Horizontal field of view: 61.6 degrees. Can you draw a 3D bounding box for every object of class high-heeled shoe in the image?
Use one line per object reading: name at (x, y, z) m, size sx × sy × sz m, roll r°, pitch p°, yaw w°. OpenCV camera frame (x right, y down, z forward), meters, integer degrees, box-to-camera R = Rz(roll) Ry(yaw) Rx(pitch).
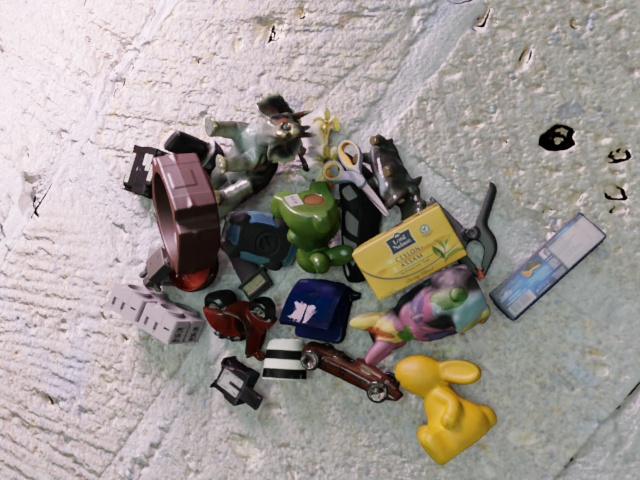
high-heeled shoe at (0.064, -0.042, 1.051) m, size 0.145 × 0.086 × 0.249 m, roll -53°, pitch 44°, yaw 40°

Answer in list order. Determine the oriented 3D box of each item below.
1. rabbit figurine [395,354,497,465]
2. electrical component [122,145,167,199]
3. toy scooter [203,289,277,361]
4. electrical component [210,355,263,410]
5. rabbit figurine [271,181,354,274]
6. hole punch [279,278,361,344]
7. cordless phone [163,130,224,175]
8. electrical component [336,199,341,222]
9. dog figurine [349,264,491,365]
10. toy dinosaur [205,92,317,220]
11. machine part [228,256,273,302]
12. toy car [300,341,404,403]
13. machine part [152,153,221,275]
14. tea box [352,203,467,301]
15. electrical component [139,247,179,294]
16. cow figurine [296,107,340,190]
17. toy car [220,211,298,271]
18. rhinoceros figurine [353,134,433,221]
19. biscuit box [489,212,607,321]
rabbit figurine at (0.204, 0.263, 0.905) m, size 0.162 × 0.121 × 0.173 m, roll -41°, pitch 69°, yaw 7°
electrical component at (-0.386, -0.151, 1.224) m, size 0.134 × 0.058 × 0.114 m, roll 18°, pitch 92°, yaw 41°
toy scooter at (-0.160, 0.176, 1.092) m, size 0.184 × 0.075 × 0.135 m, roll 4°, pitch 108°, yaw 33°
electrical component at (-0.158, 0.294, 1.089) m, size 0.119 × 0.047 × 0.074 m, roll 25°, pitch 93°, yaw 23°
rabbit figurine at (-0.002, -0.003, 1.016) m, size 0.121 × 0.170 × 0.159 m, roll -23°, pitch 43°, yaw -23°
hole punch at (-0.006, 0.128, 1.023) m, size 0.142 × 0.092 × 0.116 m, roll 4°, pitch 71°, yaw 27°
cordless phone at (-0.284, -0.156, 1.132) m, size 0.146 × 0.184 × 0.089 m, roll -47°, pitch 73°, yaw 10°
electrical component at (-0.001, -0.057, 1.088) m, size 0.094 × 0.021 × 0.063 m, roll 2°, pitch 83°, yaw 23°
dog figurine at (0.162, 0.133, 0.916) m, size 0.219 × 0.191 × 0.108 m, roll -25°, pitch 80°, yaw 2°
toy dinosaur at (-0.141, -0.151, 1.083) m, size 0.131 × 0.192 × 0.404 m, roll 68°, pitch 152°, yaw 17°
machine part at (-0.157, 0.058, 1.129) m, size 0.084 × 0.039 × 0.139 m, roll -45°, pitch 71°, yaw 20°
toy car at (0.059, 0.237, 0.985) m, size 0.202 × 0.089 × 0.053 m, roll 19°, pitch 94°, yaw 25°
machine part at (-0.260, -0.052, 1.039) m, size 0.201 × 0.087 × 0.201 m, roll 62°, pitch 150°, yaw 29°
tea box at (0.152, 0.019, 0.921) m, size 0.170 × 0.068 × 0.098 m, roll -31°, pitch 93°, yaw 14°
electrical component at (-0.332, 0.063, 1.129) m, size 0.102 × 0.045 × 0.078 m, roll -47°, pitch 40°, yaw 8°
cow figurine at (-0.015, -0.176, 1.085) m, size 0.098 × 0.068 × 0.167 m, roll -4°, pitch 77°, yaw 30°
toy car at (-0.128, -0.006, 1.086) m, size 0.103 × 0.161 × 0.109 m, roll -155°, pitch 77°, yaw -67°
rhinoceros figurine at (0.136, -0.109, 0.998) m, size 0.073 × 0.112 × 0.190 m, roll -44°, pitch 54°, yaw 34°
biscuit box at (0.376, 0.048, 0.895) m, size 0.202 × 0.062 × 0.059 m, roll -46°, pitch 69°, yaw 11°
